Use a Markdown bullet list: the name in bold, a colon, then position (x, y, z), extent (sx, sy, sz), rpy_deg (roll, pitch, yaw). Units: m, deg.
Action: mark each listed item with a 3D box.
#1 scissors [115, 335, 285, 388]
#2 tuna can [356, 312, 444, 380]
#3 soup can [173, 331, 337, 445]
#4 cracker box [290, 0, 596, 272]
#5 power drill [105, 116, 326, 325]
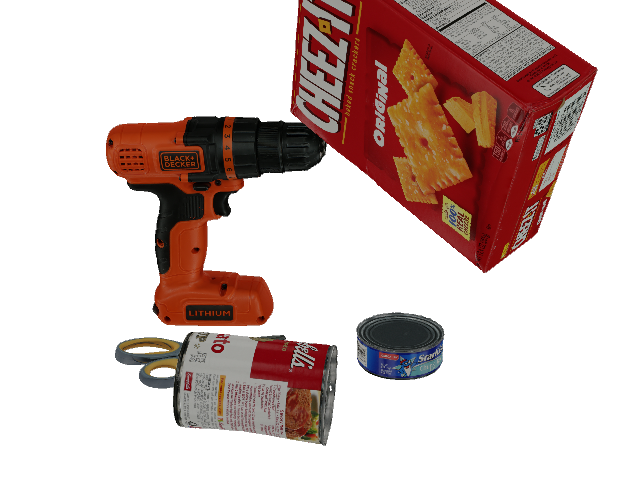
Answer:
- **scissors**: position (-0.123, 0.130, 1.174), extent (0.201, 0.016, 0.096), rpy_deg (1, 26, -19)
- **tuna can**: position (0.078, 0.104, 1.048), extent (0.086, 0.034, 0.086), rpy_deg (0, 21, 0)
- **soup can**: position (-0.043, 0.100, 0.729), extent (0.102, 0.068, 0.068), rpy_deg (5, 1, 7)
- **cracker box**: position (0.073, -0.103, 0.759), extent (0.072, 0.164, 0.214), rpy_deg (-34, 61, -29)
- **power drill**: position (-0.084, -0.018, 0.922), extent (0.184, 0.188, 0.057), rpy_deg (0, 26, 7)
